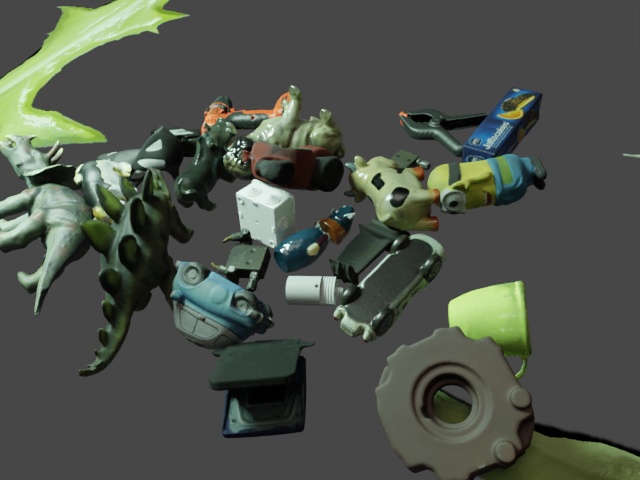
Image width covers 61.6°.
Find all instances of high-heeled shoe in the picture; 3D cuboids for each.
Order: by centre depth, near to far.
[{"bbox_3d":[-0.360,-0.170,1.029,0.249,0.145,0.086,14,52,21],"label":"high-heeled shoe"}]

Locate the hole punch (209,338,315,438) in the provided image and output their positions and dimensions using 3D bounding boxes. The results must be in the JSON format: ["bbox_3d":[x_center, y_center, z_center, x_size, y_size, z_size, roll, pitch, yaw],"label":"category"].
[{"bbox_3d":[-0.073,0.187,0.691,0.142,0.092,0.116,-9,17,7],"label":"hole punch"}]

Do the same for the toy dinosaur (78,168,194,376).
[{"bbox_3d":[-0.272,0.024,0.796,0.105,0.198,0.472,-14,45,3],"label":"toy dinosaur"}]

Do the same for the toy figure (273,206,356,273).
[{"bbox_3d":[-0.003,-0.004,0.860,0.154,0.057,0.064,-32,55,-24],"label":"toy figure"}]

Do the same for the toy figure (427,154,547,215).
[{"bbox_3d":[0.266,-0.093,0.870,0.180,0.082,0.089,-15,35,4],"label":"toy figure"}]

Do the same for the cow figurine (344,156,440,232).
[{"bbox_3d":[0.111,-0.080,0.881,0.127,0.085,0.195,-3,31,-6],"label":"cow figurine"}]

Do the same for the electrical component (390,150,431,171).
[{"bbox_3d":[0.149,-0.137,0.974,0.094,0.021,0.063,28,58,33],"label":"electrical component"}]

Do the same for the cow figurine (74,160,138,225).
[{"bbox_3d":[-0.377,-0.077,0.944,0.098,0.068,0.167,11,36,-36],"label":"cow figurine"}]

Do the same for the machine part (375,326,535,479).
[{"bbox_3d":[0.151,0.187,0.616,0.179,0.056,0.179,-8,63,16],"label":"machine part"}]

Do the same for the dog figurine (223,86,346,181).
[{"bbox_3d":[-0.062,-0.157,0.988,0.172,0.121,0.190,35,76,2],"label":"dog figurine"}]

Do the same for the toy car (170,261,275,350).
[{"bbox_3d":[-0.151,0.104,0.771,0.162,0.109,0.103,28,79,20],"label":"toy car"}]

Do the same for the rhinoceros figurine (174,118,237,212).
[{"bbox_3d":[-0.211,-0.142,0.994,0.073,0.112,0.190,8,58,26],"label":"rhinoceros figurine"}]

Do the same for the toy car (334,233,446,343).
[{"bbox_3d":[0.104,0.065,0.775,0.074,0.056,0.202,34,63,28],"label":"toy car"}]

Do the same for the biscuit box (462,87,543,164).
[{"bbox_3d":[0.327,-0.194,0.962,0.063,0.059,0.203,25,57,30],"label":"biscuit box"}]

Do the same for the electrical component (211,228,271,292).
[{"bbox_3d":[-0.124,0.031,0.860,0.078,0.045,0.102,6,50,19],"label":"electrical component"}]

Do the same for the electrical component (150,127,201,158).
[{"bbox_3d":[-0.281,-0.201,1.102,0.075,0.047,0.119,21,23,25],"label":"electrical component"}]

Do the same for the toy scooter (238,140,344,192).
[{"bbox_3d":[-0.057,-0.125,0.892,0.135,0.075,0.184,22,18,38],"label":"toy scooter"}]

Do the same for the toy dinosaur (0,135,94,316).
[{"bbox_3d":[-0.471,-0.035,0.955,0.192,0.131,0.405,-33,56,-18],"label":"toy dinosaur"}]

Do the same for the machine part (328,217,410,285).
[{"bbox_3d":[0.075,0.015,0.836,0.084,0.039,0.139,33,55,29],"label":"machine part"}]
